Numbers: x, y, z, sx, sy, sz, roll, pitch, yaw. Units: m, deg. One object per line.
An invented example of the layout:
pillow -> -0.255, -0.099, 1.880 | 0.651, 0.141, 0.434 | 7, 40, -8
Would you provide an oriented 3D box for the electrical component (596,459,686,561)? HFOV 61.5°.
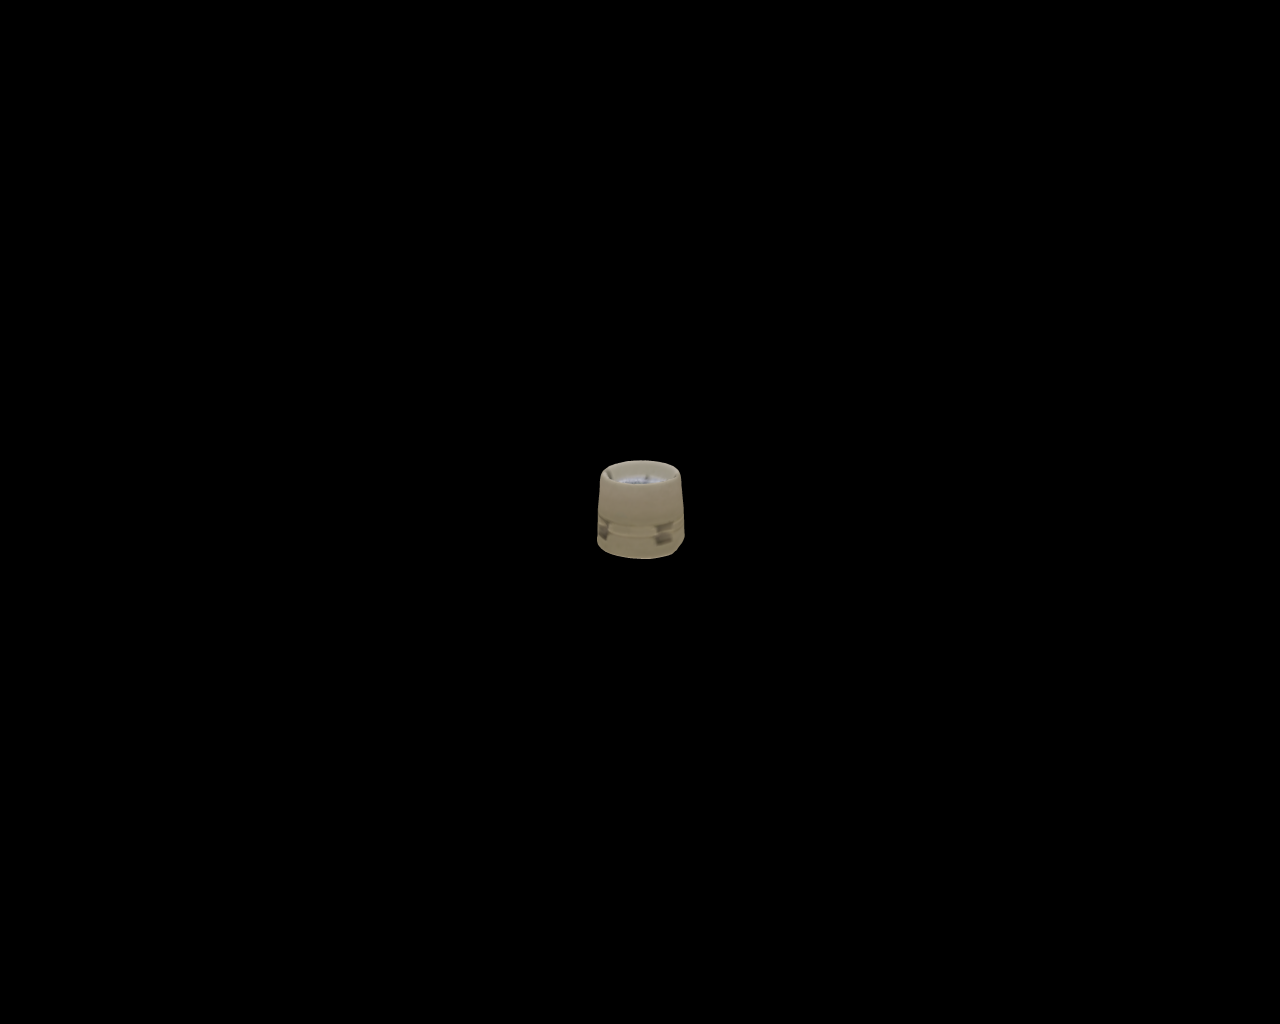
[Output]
electrical component -> 0.001, -0.003, 0.650 | 0.055, 0.047, 0.055 | 0, 21, 0
